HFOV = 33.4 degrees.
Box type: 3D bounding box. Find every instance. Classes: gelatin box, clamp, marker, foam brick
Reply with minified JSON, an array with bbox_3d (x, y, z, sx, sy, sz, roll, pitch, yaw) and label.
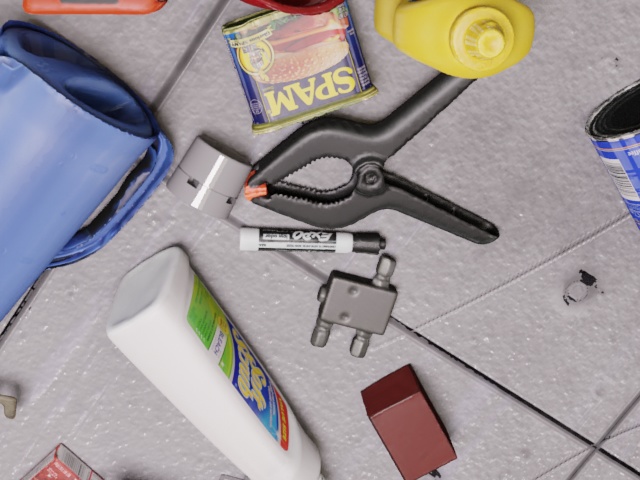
[{"bbox_3d":[-0.222,0.234,0.934,0.073,0.030,0.089,-41,107,9],"label":"gelatin box"},{"bbox_3d":[0.046,-0.049,0.855,0.210,0.036,0.164,-14,118,4],"label":"clamp"},{"bbox_3d":[-0.006,0.001,0.879,0.121,0.020,0.020,2,108,-5],"label":"marker"},{"bbox_3d":[0.076,0.159,0.921,0.051,0.053,0.078,-27,108,5],"label":"foam brick"}]

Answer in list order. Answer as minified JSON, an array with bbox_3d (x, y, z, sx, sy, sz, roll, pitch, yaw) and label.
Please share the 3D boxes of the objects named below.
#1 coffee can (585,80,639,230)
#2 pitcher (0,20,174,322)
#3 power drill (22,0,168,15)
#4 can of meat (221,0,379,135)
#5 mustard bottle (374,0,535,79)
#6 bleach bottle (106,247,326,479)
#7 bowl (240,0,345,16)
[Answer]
[{"bbox_3d":[0.287,-0.052,0.841,0.103,0.103,0.140,-31,108,6],"label":"coffee can"},{"bbox_3d":[-0.232,-0.028,0.802,0.149,0.145,0.243,39,105,-3],"label":"pitcher"},{"bbox_3d":[-0.178,-0.256,0.757,0.184,0.057,0.188,2,110,-1],"label":"power drill"},{"bbox_3d":[-0.016,-0.137,0.812,0.102,0.057,0.084,-18,107,1],"label":"can of meat"},{"bbox_3d":[0.097,-0.150,0.744,0.096,0.191,0.058,2,108,-6],"label":"mustard bottle"},{"bbox_3d":[-0.071,0.128,0.885,0.068,0.102,0.250,-29,116,18],"label":"bleach bottle"},{"bbox_3d":[-0.045,-0.226,0.754,0.162,0.162,0.055,49,142,-17],"label":"bowl"}]
